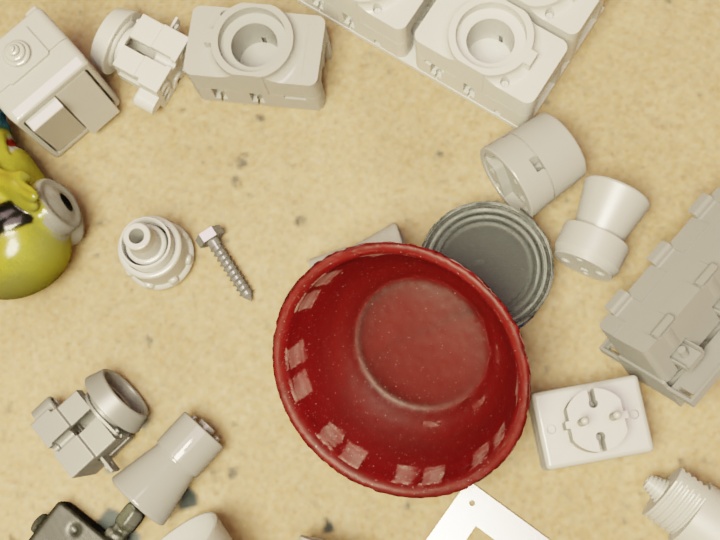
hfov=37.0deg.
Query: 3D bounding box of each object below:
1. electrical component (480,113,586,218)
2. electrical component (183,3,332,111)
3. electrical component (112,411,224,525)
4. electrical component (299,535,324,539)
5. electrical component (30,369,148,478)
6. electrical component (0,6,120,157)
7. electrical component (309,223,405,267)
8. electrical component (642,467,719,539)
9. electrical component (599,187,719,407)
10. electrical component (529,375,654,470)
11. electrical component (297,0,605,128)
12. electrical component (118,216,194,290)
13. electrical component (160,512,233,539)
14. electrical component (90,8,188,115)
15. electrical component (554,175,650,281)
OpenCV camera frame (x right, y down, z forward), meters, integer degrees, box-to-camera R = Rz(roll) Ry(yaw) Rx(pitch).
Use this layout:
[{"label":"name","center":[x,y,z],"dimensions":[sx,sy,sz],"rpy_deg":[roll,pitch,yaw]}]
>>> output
[{"label":"electrical component","center":[0.113,-0.069,0.697],"dimensions":[0.047,0.055,0.055],"rpy_deg":[-35,78,-7]},{"label":"electrical component","center":[-0.068,-0.144,0.725],"dimensions":[0.089,0.055,0.050],"rpy_deg":[6,79,6]},{"label":"electrical component","center":[-0.119,0.123,0.682],"dimensions":[0.044,0.044,0.065],"rpy_deg":[41,79,11]},{"label":"electrical component","center":[-0.009,0.210,0.653],"dimensions":[0.079,0.043,0.077],"rpy_deg":[14,79,9]},{"label":"electrical component","center":[-0.170,0.097,0.689],"dimensions":[0.055,0.048,0.066],"rpy_deg":[-43,78,3]},{"label":"electrical component","center":[-0.207,-0.121,0.710],"dimensions":[0.062,0.096,0.061],"rpy_deg":[-42,80,-5]},{"label":"electrical component","center":[0.000,0.000,0.698],"dimensions":[0.065,0.044,0.044],"rpy_deg":[-19,78,5]},{"label":"electrical component","center":[0.207,0.152,0.649],"dimensions":[0.081,0.043,0.043],"rpy_deg":[36,83,10]},{"label":"electrical component","center":[0.209,0.013,0.661],"dimensions":[0.121,0.063,0.079],"rpy_deg":[-48,38,-6]},{"label":"electrical component","center":[0.141,0.092,0.650],"dimensions":[0.066,0.076,0.047],"rpy_deg":[-11,78,2]},{"label":"electrical component","center":[0.060,-0.191,0.723],"dimensions":[0.186,0.060,0.105],"rpy_deg":[32,82,10]},{"label":"electrical component","center":[-0.137,-0.015,0.700],"dimensions":[0.048,0.062,0.048],"rpy_deg":[-1,78,4]},{"label":"electrical component","center":[-0.111,0.194,0.640],"dimensions":[0.099,0.099,0.064],"rpy_deg":[-40,85,-4]},{"label":"electrical component","center":[-0.150,-0.148,0.738],"dimensions":[0.055,0.048,0.066],"rpy_deg":[29,82,2]},{"label":"electrical component","center":[0.154,-0.026,0.689],"dimensions":[0.045,0.045,0.055],"rpy_deg":[26,82,9]}]
